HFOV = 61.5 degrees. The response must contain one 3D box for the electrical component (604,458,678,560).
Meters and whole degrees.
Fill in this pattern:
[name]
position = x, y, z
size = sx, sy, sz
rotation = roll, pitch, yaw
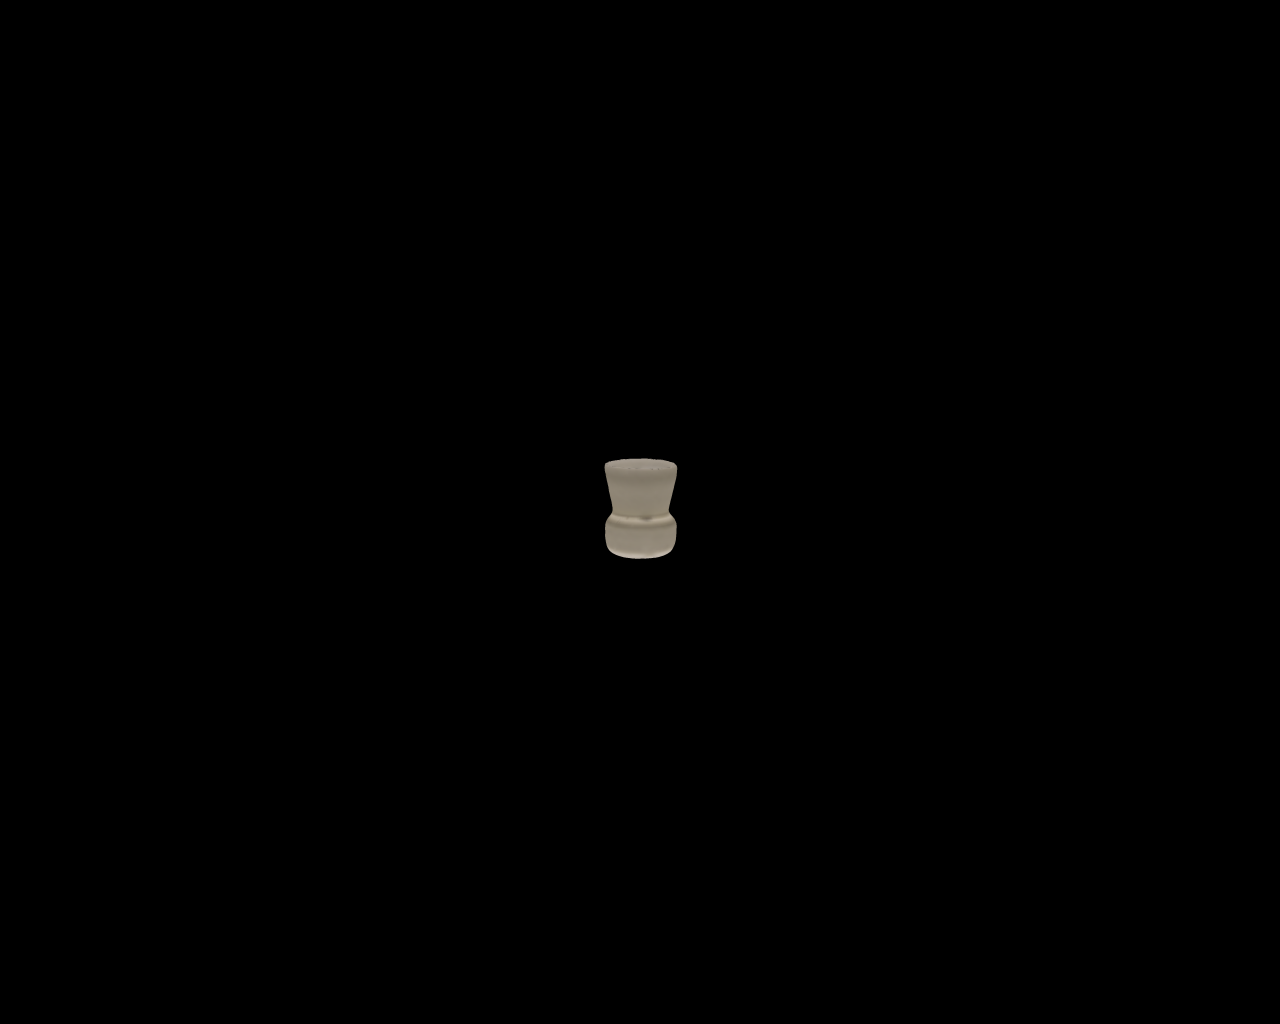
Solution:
[electrical component]
position = 0.001, -0.003, 0.650
size = 0.045, 0.055, 0.045
rotation = 0, 11, 0
